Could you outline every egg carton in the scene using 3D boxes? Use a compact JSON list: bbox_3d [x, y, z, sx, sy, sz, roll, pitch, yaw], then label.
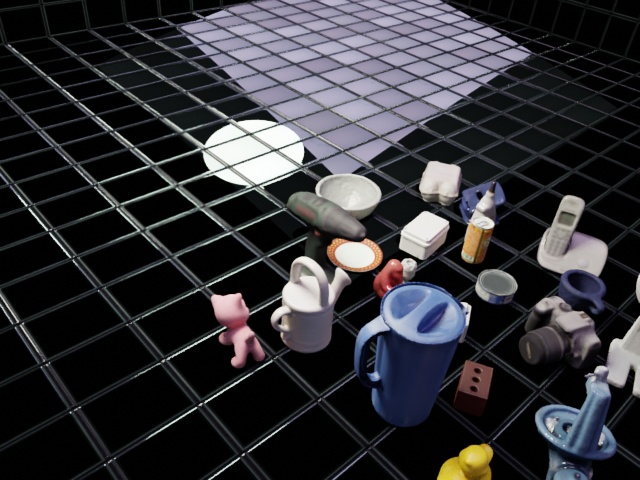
[{"bbox_3d":[0.332,-0.159,1.574,0.107,0.069,0.150,13,38,10],"label":"egg carton"}]

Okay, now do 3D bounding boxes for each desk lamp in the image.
[{"bbox_3d":[0.641,0.161,1.083,0.117,0.214,0.204,23,41,22],"label":"desk lamp"}]

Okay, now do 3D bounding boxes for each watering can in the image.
[{"bbox_3d":[-0.017,0.109,1.086,0.100,0.194,0.173,21,41,20],"label":"watering can"}]

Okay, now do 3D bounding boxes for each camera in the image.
[{"bbox_3d":[0.455,0.183,1.124,0.137,0.101,0.142,-12,41,-20],"label":"camera"}]

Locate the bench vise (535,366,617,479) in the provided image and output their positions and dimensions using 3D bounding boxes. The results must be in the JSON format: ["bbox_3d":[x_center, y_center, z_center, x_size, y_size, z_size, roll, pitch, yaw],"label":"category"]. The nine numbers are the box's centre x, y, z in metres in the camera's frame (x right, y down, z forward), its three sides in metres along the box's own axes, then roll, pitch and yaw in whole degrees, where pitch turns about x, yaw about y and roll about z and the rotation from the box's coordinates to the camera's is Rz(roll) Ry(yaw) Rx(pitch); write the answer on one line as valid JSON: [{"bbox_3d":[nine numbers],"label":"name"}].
[{"bbox_3d":[0.401,0.309,0.858,0.121,0.220,0.207,3,38,-2],"label":"bench vise"}]

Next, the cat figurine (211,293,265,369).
[{"bbox_3d":[-0.154,0.156,1.073,0.067,0.118,0.127,-19,44,-28],"label":"cat figurine"}]

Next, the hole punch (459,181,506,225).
[{"bbox_3d":[0.420,-0.098,1.488,0.101,0.091,0.108,2,38,-4],"label":"hole punch"}]

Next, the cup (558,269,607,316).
[{"bbox_3d":[0.549,0.132,1.205,0.092,0.095,0.117,-5,39,-13],"label":"cup"}]

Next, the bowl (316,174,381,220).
[{"bbox_3d":[0.070,-0.097,1.459,0.167,0.075,0.167,3,38,-2],"label":"bowl"}]

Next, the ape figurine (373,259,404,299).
[{"bbox_3d":[0.155,0.083,1.224,0.076,0.092,0.078,25,42,24],"label":"ape figurine"}]

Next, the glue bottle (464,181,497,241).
[{"bbox_3d":[0.398,-0.068,1.380,0.078,0.173,0.037,-27,48,-34],"label":"glue bottle"}]

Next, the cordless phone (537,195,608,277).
[{"bbox_3d":[0.592,-0.006,1.314,0.147,0.185,0.094,17,39,15],"label":"cordless phone"}]

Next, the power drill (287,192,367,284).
[{"bbox_3d":[0.011,0.004,1.213,0.076,0.208,0.228,-23,46,-31],"label":"power drill"}]

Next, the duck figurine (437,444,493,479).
[{"bbox_3d":[0.230,0.357,0.886,0.105,0.086,0.077,-25,47,-33],"label":"duck figurine"}]
